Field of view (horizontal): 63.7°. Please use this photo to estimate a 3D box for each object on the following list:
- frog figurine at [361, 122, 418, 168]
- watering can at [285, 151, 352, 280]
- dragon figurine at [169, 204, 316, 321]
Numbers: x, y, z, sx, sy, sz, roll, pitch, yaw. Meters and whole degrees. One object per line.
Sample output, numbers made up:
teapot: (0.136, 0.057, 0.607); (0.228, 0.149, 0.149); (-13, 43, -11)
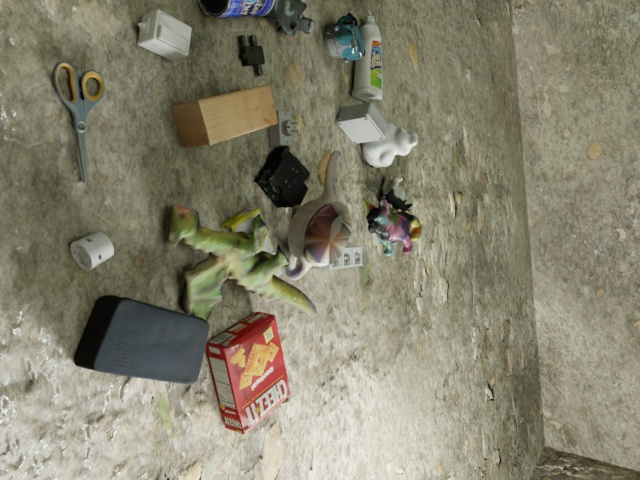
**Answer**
frog figurine: (0.207, -0.285, 1.544); (0.121, 0.159, 0.139); (34, 65, -45)
watering can: (0.004, -0.062, 1.234); (0.103, 0.225, 0.349); (24, 86, -21)
dragon figurine: (-0.178, 0.082, 1.096); (0.244, 0.123, 0.403); (-33, 116, -10)
